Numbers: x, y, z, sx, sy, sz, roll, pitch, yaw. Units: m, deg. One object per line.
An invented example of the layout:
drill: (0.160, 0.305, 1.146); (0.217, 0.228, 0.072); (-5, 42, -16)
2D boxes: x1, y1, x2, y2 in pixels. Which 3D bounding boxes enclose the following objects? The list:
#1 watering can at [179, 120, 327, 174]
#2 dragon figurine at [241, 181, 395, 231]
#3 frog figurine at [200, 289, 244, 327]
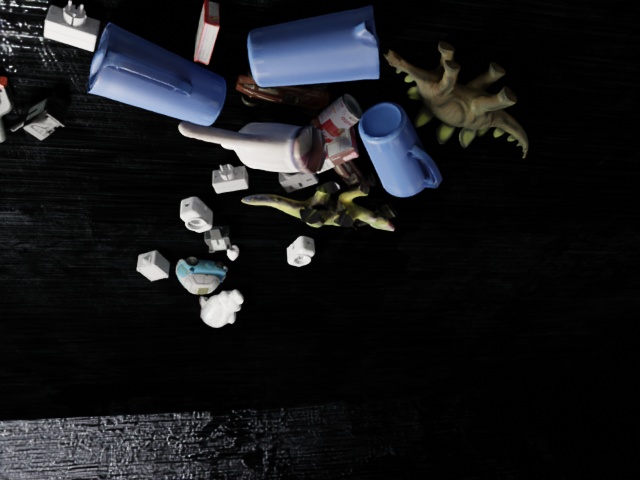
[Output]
watering can: (-0.118, -0.201, 1.089); (0.225, 0.103, 0.348); (8, -174, 21)
dragon figurine: (0.004, -0.070, 1.396); (0.410, 0.123, 0.240); (6, 167, -1)
frog figurine: (-0.333, 0.240, 1.800); (0.158, 0.126, 0.135); (-11, 127, 26)
